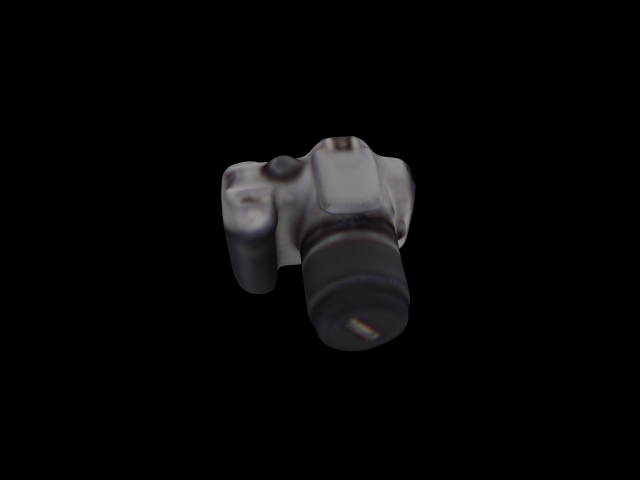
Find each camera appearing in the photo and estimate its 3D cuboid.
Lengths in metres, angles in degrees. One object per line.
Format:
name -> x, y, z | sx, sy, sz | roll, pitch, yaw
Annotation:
camera -> 0.004, 0.001, 0.400 | 0.143, 0.101, 0.136 | -5, 51, -4
